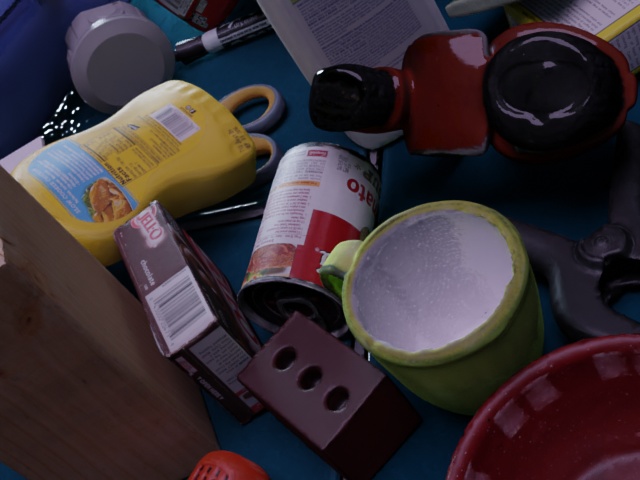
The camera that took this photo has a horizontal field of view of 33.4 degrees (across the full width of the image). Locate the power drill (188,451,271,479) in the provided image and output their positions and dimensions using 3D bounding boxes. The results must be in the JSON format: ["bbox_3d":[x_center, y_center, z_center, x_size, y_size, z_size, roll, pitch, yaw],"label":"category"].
[{"bbox_3d":[-0.029,0.202,0.501,0.188,0.057,0.184,12,62,35],"label":"power drill"}]

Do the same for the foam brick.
[{"bbox_3d":[0.004,0.086,0.577,0.053,0.051,0.078,-48,47,-12],"label":"foam brick"}]

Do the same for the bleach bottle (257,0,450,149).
[{"bbox_3d":[0.007,-0.167,0.636,0.102,0.250,0.068,-37,46,-1],"label":"bleach bottle"}]

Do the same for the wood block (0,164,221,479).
[{"bbox_3d":[-0.149,0.061,0.577,0.090,0.206,0.091,-30,47,6],"label":"wood block"}]

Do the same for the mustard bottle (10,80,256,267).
[{"bbox_3d":[-0.140,-0.031,0.681,0.191,0.058,0.096,-33,60,-29],"label":"mustard bottle"}]

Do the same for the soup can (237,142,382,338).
[{"bbox_3d":[-0.004,0.001,0.639,0.069,0.068,0.102,-4,53,27],"label":"soup can"}]

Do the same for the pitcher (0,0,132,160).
[{"bbox_3d":[-0.250,-0.161,0.858,0.149,0.145,0.242,12,59,35],"label":"pitcher"}]

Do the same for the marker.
[{"bbox_3d":[-0.061,-0.165,0.834,0.121,0.020,0.020,-19,48,16],"label":"marker"}]

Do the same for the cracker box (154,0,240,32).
[{"bbox_3d":[-0.039,-0.281,0.826,0.213,0.072,0.164,-59,10,-21],"label":"cracker box"}]

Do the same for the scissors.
[{"bbox_3d":[-0.106,-0.077,0.791,0.202,0.016,0.096,8,62,32],"label":"scissors"}]

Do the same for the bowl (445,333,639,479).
[{"bbox_3d":[0.138,0.123,0.469,0.162,0.055,0.162,-16,49,19],"label":"bowl"}]

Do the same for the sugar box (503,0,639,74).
[{"bbox_3d":[0.211,-0.166,0.662,0.176,0.048,0.093,-33,41,0],"label":"sugar box"}]

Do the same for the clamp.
[{"bbox_3d":[0.158,0.003,0.566,0.120,0.039,0.172,-38,46,2],"label":"clamp"}]

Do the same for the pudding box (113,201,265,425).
[{"bbox_3d":[-0.071,0.042,0.629,0.039,0.090,0.113,-34,47,4],"label":"pudding box"}]
